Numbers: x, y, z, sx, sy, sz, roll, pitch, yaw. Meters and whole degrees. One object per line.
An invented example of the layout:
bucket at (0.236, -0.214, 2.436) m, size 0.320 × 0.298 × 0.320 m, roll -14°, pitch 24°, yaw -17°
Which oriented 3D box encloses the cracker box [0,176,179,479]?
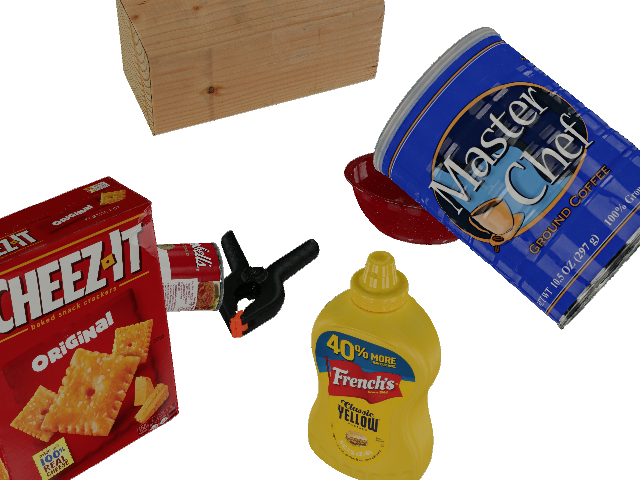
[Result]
cracker box at (-0.201, 0.080, 0.839) m, size 0.163 × 0.214 × 0.072 m, roll -27°, pitch 38°, yaw -36°

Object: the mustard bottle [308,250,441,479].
mustard bottle at (0.040, 0.091, 0.785) m, size 0.096 × 0.192 × 0.058 m, roll 18°, pitch 37°, yaw 23°

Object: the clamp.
clamp at (-0.065, 0.046, 1.241) m, size 0.120 × 0.039 × 0.171 m, roll -4°, pitch 40°, yaw 8°

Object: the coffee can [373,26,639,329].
coffee can at (0.114, -0.035, 0.592) m, size 0.140 × 0.103 × 0.102 m, roll 42°, pitch 12°, yaw 14°

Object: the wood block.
wood block at (-0.059, -0.173, 0.910) m, size 0.205 × 0.090 × 0.091 m, roll -17°, pitch -35°, yaw -17°

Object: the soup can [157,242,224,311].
soup can at (-0.151, 0.037, 1.034) m, size 0.102 × 0.068 × 0.069 m, roll -2°, pitch 1°, yaw -21°

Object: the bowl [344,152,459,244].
bowl at (0.102, -0.039, 1.072) m, size 0.162 × 0.055 × 0.162 m, roll 4°, pitch 24°, yaw -2°
